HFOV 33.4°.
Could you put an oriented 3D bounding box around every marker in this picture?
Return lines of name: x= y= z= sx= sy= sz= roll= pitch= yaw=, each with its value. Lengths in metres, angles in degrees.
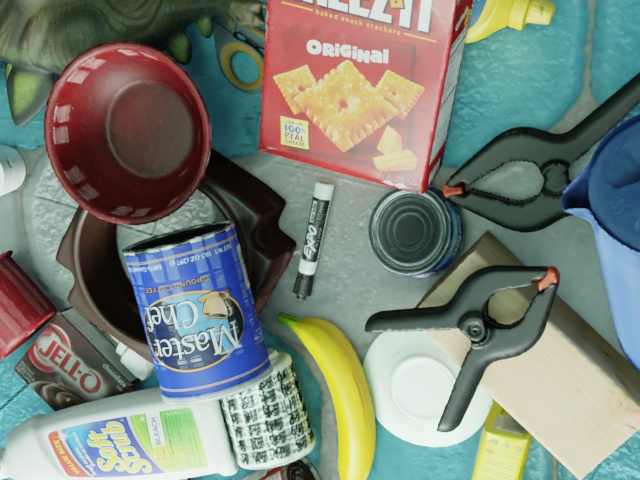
marker: x=-0.007 y=0.001 z=1.037 sx=0.020 sy=0.020 sz=0.121 roll=16 pitch=106 yaw=14

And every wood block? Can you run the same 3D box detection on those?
wood block: x=0.191 y=0.099 z=0.959 sx=0.206 sy=0.090 sz=0.091 roll=43 pitch=110 yaw=4

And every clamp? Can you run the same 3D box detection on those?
clamp: x=0.135 y=0.085 z=0.903 sx=0.172 sy=0.039 sz=0.120 roll=-28 pitch=94 yaw=21
clamp: x=0.214 y=-0.067 z=0.943 sx=0.210 sy=0.036 sz=0.164 roll=1 pitch=101 yaw=14

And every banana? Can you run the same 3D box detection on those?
banana: x=0.021 y=0.157 z=1.056 sx=0.070 sy=0.037 sz=0.198 roll=-16 pitch=94 yaw=48

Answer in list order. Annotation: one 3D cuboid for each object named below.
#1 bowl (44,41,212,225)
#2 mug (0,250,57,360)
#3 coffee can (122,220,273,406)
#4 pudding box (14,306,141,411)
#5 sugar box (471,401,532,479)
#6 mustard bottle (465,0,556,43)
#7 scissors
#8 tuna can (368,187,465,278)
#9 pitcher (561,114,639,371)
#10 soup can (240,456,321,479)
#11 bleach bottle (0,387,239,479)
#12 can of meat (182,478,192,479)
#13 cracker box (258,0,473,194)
bowl: x=-0.163 y=-0.097 z=0.956 sx=0.162 sy=0.055 sz=0.162 roll=3 pitch=100 yaw=16
mug: x=-0.338 y=0.075 z=1.128 sx=0.081 sy=0.093 sz=0.117 roll=49 pitch=142 yaw=-3
coffee can: x=-0.108 y=0.063 z=0.948 sx=0.103 sy=0.102 sz=0.140 roll=-11 pitch=99 yaw=19
pudding box: x=-0.257 y=0.141 z=1.136 sx=0.113 sy=0.039 sz=0.090 roll=43 pitch=109 yaw=4
sugar box: x=0.161 y=0.243 z=0.998 sx=0.048 sy=0.093 sz=0.176 roll=12 pitch=106 yaw=15
mustard bottle: x=0.111 y=-0.224 z=0.929 sx=0.192 sy=0.058 sz=0.096 roll=20 pitch=112 yaw=12
scissors: x=-0.113 y=-0.209 z=1.026 sx=0.202 sy=0.016 sz=0.096 roll=23 pitch=108 yaw=12
tuna can: x=0.088 y=-0.008 z=0.984 sx=0.086 sy=0.033 sz=0.086 roll=-2 pitch=86 yaw=28
pitcher: x=0.292 y=0.018 z=0.829 sx=0.145 sy=0.242 sz=0.149 roll=-41 pitch=55 yaw=-10
soup can: x=-0.054 y=0.268 z=1.085 sx=0.102 sy=0.068 sz=0.068 roll=-32 pitch=91 yaw=21
bleach bottle: x=-0.214 y=0.213 z=1.089 sx=0.251 sy=0.068 sz=0.102 roll=-13 pitch=98 yaw=3
can of meat: x=-0.151 y=0.304 z=1.130 sx=0.084 sy=0.057 sz=0.102 roll=40 pitch=111 yaw=3
cracker box: x=0.037 y=-0.158 z=0.924 sx=0.164 sy=0.072 sz=0.214 roll=17 pitch=129 yaw=14
